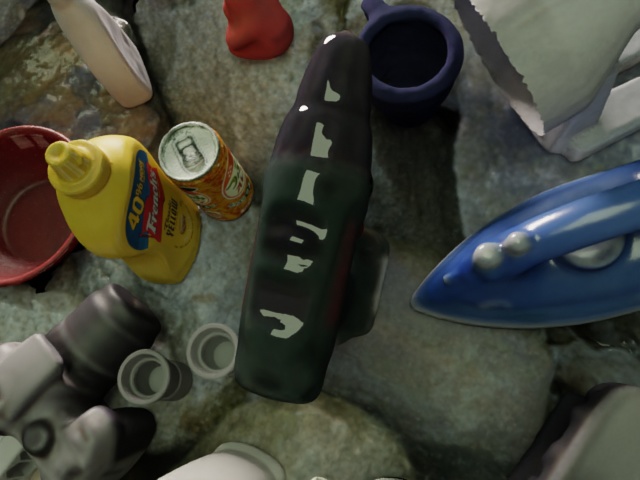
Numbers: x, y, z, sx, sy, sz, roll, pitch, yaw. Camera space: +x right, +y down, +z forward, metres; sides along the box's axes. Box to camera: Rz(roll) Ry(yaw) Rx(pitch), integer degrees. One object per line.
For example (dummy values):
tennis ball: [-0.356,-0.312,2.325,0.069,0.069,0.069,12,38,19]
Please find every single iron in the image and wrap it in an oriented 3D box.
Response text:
iron: [0.190,0.000,0.423,0.258,0.141,0.118,-18,71,4]

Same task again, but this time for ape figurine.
ape figurine: [-0.068,-0.223,0.558,0.076,0.092,0.078,36,82,17]

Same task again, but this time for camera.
camera: [-0.195,0.112,0.475,0.143,0.101,0.137,42,84,18]

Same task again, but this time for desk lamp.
desk lamp: [0.202,-0.150,0.427,0.203,0.214,0.118,-27,71,1]

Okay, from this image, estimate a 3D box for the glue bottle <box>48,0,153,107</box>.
glue bottle: [-0.214,-0.196,0.532,0.037,0.173,0.078,-23,71,2]

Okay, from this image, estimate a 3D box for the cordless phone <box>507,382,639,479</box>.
cordless phone: [0.184,0.160,0.353,0.094,0.185,0.148,30,81,17]

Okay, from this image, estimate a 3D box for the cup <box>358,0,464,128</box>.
cup: [0.072,-0.152,0.512,0.091,0.095,0.117,-29,71,0]

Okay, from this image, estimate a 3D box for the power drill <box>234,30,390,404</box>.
power drill: [0.004,0.001,0.418,0.075,0.209,0.230,10,75,13]
